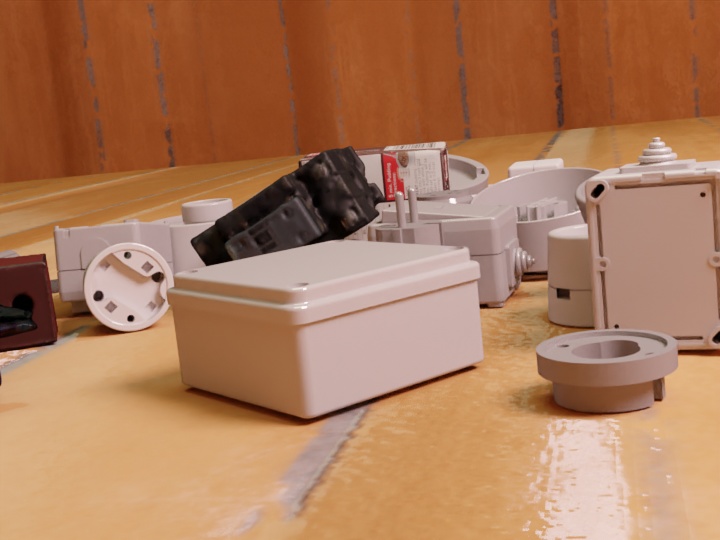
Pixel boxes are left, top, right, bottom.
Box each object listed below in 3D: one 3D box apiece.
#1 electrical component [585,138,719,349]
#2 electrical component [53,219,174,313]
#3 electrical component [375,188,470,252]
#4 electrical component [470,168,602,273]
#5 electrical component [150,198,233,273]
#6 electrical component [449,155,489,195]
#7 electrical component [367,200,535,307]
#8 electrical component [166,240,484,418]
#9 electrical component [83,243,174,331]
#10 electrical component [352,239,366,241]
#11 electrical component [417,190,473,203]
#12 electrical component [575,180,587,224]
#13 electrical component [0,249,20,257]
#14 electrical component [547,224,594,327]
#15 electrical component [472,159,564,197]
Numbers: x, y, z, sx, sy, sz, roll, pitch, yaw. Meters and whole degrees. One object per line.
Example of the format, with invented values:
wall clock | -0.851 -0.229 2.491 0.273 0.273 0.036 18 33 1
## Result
electrical component | 0.144 -0.015 0.506 0.062 0.096 0.061 -2 9 23
electrical component | -0.174 -0.003 0.782 0.062 0.061 0.096 -5 1 6
electrical component | 0.029 -0.007 0.594 0.047 0.076 0.066 -2 10 25
electrical component | 0.126 -0.033 0.733 0.099 0.064 0.099 -6 9 1
electrical component | -0.119 -0.025 0.858 0.108 0.060 0.108 -6 9 1
electrical component | 0.053 -0.054 0.904 0.108 0.060 0.108 -1 23 0
electrical component | 0.059 -0.012 0.660 0.096 0.061 0.062 -3 10 19
electrical component | -0.016 0.023 0.504 0.109 0.056 0.109 -13 11 -38
electrical component | -0.151 0.009 0.690 0.055 0.055 0.047 -9 6 -18
electrical component | 0.000 0.000 0.709 0.035 0.035 0.061 -7 11 -5
electrical component | 0.062 -0.028 0.774 0.045 0.055 0.045 -6 9 1
electrical component | 0.152 -0.019 0.625 0.044 0.065 0.044 -12 27 6
electrical component | -0.284 0.009 0.810 0.043 0.043 0.081 -4 9 14
electrical component | 0.127 0.001 0.575 0.055 0.047 0.055 -6 9 1
electrical component | 0.120 -0.049 0.835 0.077 0.065 0.047 -4 9 15
